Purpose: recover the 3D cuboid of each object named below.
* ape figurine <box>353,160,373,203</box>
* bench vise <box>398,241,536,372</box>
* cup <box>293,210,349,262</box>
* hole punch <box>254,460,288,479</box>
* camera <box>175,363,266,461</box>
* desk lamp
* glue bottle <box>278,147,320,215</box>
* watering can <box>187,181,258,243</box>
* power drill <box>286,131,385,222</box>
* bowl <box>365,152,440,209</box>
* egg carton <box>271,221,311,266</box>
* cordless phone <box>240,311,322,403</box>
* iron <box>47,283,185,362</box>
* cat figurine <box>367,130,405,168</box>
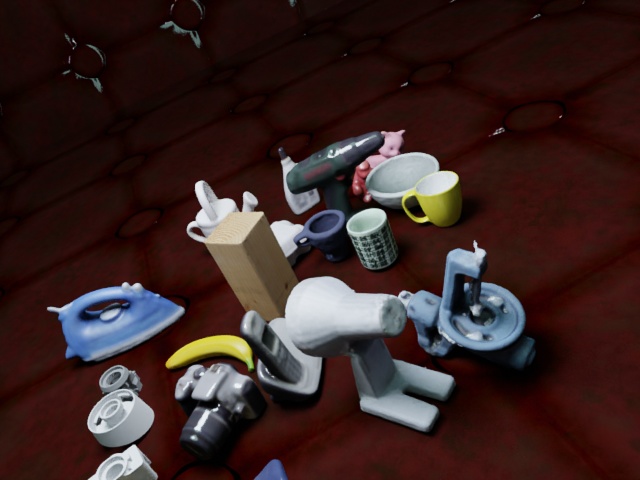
[{"bbox_3d":[0.107,-0.146,1.338,0.077,0.092,0.076,-19,34,7],"label":"ape figurine"},{"bbox_3d":[0.195,0.098,0.835,0.206,0.220,0.121,-4,39,27],"label":"bench vise"},{"bbox_3d":[0.011,0.004,1.189,0.118,0.095,0.091,-26,34,-2],"label":"cup"},{"bbox_3d":[-0.065,0.364,0.747,0.101,0.091,0.108,-29,34,-7],"label":"hole punch"},{"bbox_3d":[-0.185,0.275,0.933,0.142,0.101,0.137,0,40,31],"label":"camera"},{"bbox_3d":[0.071,0.154,0.841,0.202,0.214,0.118,7,45,38],"label":"desk lamp"},{"bbox_3d":[-0.061,-0.147,1.370,0.078,0.173,0.037,-34,35,-14],"label":"glue bottle"},{"bbox_3d":[-0.228,-0.057,1.329,0.173,0.194,0.100,-32,35,-12],"label":"watering can"},{"bbox_3d":[0.053,-0.115,1.224,0.229,0.209,0.075,-14,35,15],"label":"power drill"},{"bbox_3d":[0.188,-0.119,1.266,0.167,0.075,0.167,-16,35,12],"label":"bowl"},{"bbox_3d":[-0.092,0.020,1.254,0.107,0.069,0.150,17,51,44],"label":"egg carton"},{"bbox_3d":[-0.067,0.163,0.938,0.094,0.185,0.147,-15,35,14],"label":"cordless phone"},{"bbox_3d":[-0.435,0.152,1.218,0.258,0.142,0.118,-23,34,2],"label":"iron"},{"bbox_3d":[0.153,-0.210,1.375,0.127,0.118,0.067,-17,34,10],"label":"cat figurine"}]
